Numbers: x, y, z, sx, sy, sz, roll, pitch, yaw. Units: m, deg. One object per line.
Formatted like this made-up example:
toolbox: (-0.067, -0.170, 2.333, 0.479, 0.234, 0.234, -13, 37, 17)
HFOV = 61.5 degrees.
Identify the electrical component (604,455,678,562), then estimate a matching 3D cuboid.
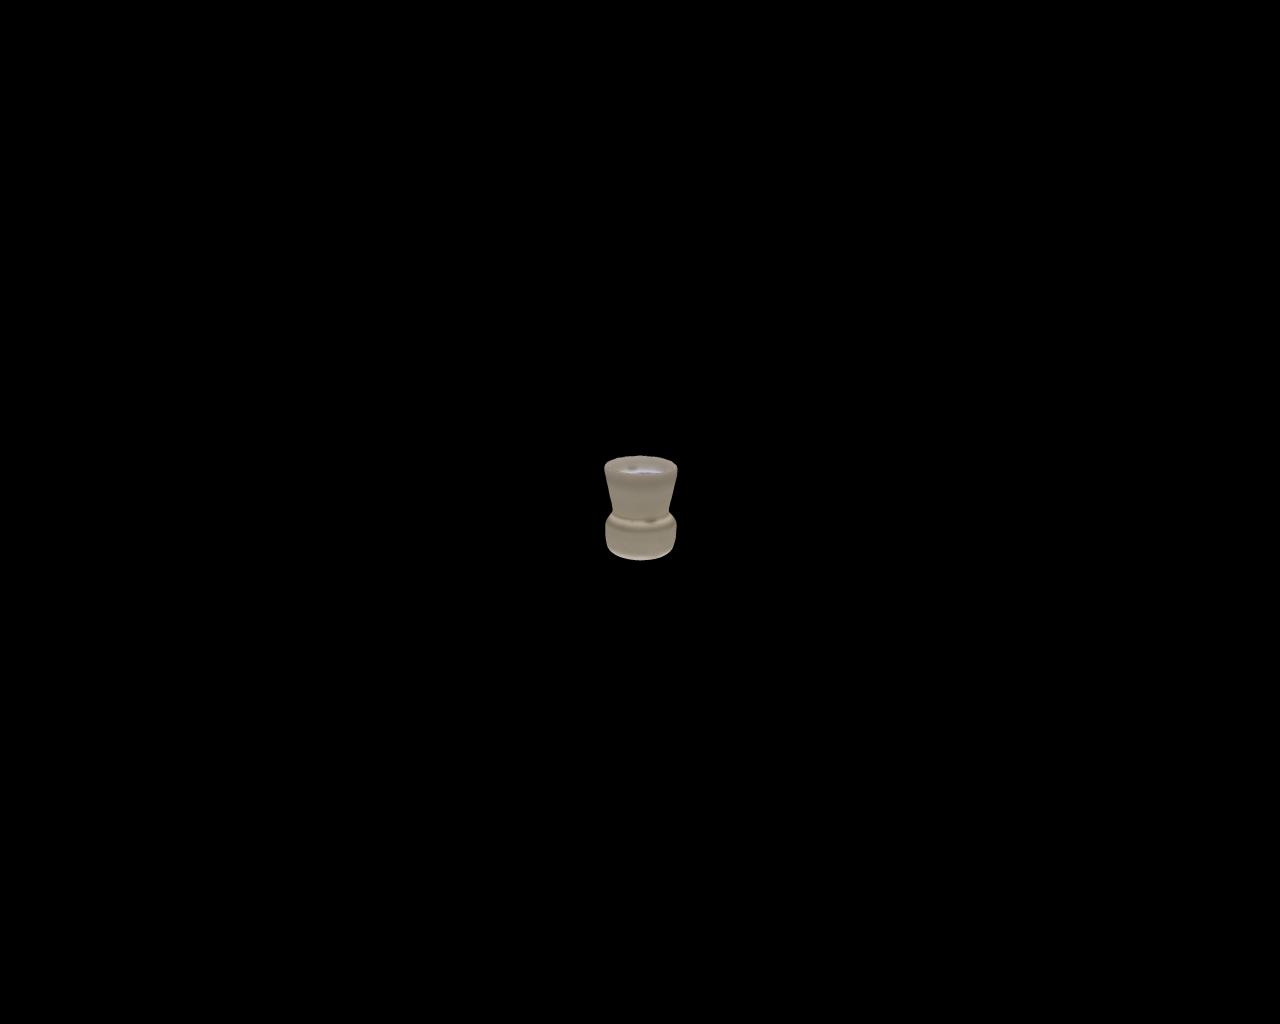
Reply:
electrical component: (0.001, -0.003, 0.650, 0.045, 0.055, 0.045, 0, 18, 0)
